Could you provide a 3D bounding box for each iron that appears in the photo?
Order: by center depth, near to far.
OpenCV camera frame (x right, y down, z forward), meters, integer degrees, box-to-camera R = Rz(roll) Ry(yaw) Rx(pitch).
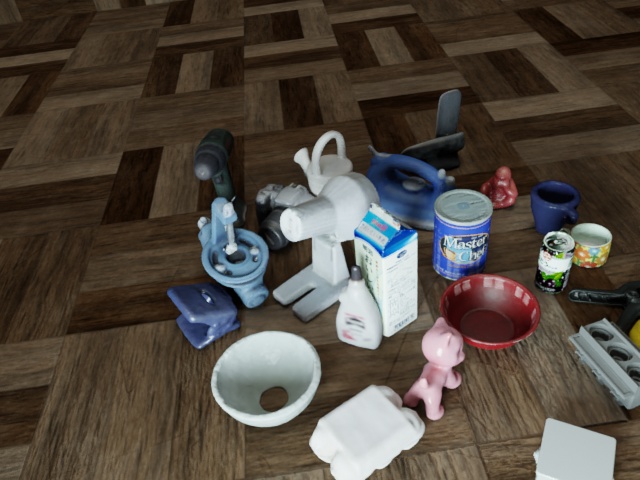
[{"bbox_3d":[0.203,-0.113,1.196,0.257,0.142,0.119,18,46,27],"label":"iron"}]

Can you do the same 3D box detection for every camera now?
[{"bbox_3d":[-0.084,-0.054,1.198,0.142,0.101,0.137,16,45,25],"label":"camera"}]

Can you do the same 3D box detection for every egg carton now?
[{"bbox_3d":[0.066,0.274,0.808,0.150,0.069,0.107,-28,44,-24],"label":"egg carton"}]

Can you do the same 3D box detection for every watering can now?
[{"bbox_3d":[0.015,-0.142,1.217,0.172,0.194,0.101,11,43,21],"label":"watering can"}]

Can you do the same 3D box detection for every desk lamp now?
[{"bbox_3d":[0.009,0.004,1.027,0.204,0.214,0.117,-35,47,-29],"label":"desk lamp"}]

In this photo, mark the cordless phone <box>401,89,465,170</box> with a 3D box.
[{"bbox_3d":[0.262,-0.253,1.322,0.148,0.185,0.094,-20,41,-15],"label":"cordless phone"}]

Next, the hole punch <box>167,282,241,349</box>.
[{"bbox_3d":[-0.206,0.118,1.018,0.101,0.091,0.108,-29,44,-24],"label":"hole punch"}]

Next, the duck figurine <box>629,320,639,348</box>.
[{"bbox_3d":[0.529,0.140,0.888,0.077,0.086,0.104,7,42,16],"label":"duck figurine"}]

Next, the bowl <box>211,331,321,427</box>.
[{"bbox_3d":[-0.078,0.225,0.883,0.167,0.075,0.167,-4,40,4],"label":"bowl"}]

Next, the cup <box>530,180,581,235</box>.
[{"bbox_3d":[0.461,-0.048,1.118,0.092,0.095,0.117,-14,40,-8],"label":"cup"}]

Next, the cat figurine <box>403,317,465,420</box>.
[{"bbox_3d":[0.176,0.184,0.862,0.067,0.118,0.128,18,46,27],"label":"cat figurine"}]

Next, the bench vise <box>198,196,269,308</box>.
[{"bbox_3d":[-0.184,0.002,1.052,0.206,0.220,0.122,23,48,31],"label":"bench vise"}]

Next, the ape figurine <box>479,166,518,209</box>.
[{"bbox_3d":[0.381,-0.114,1.210,0.077,0.092,0.076,26,50,34],"label":"ape figurine"}]

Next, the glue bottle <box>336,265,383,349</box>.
[{"bbox_3d":[0.061,0.105,0.929,0.078,0.173,0.037,9,42,19],"label":"glue bottle"}]

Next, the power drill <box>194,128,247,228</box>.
[{"bbox_3d":[-0.213,-0.128,1.221,0.075,0.209,0.229,-6,40,2],"label":"power drill"}]
